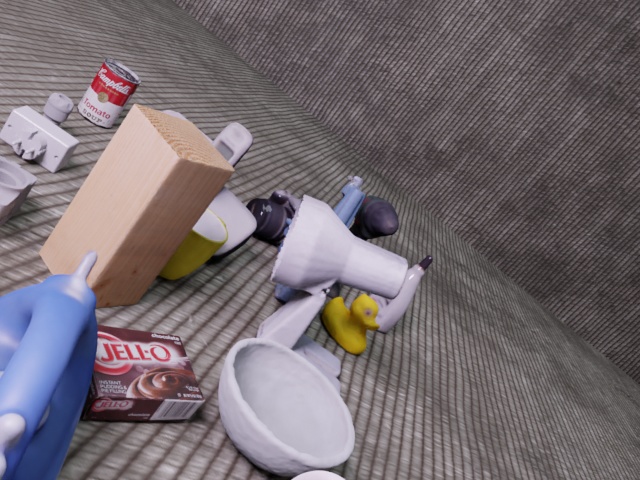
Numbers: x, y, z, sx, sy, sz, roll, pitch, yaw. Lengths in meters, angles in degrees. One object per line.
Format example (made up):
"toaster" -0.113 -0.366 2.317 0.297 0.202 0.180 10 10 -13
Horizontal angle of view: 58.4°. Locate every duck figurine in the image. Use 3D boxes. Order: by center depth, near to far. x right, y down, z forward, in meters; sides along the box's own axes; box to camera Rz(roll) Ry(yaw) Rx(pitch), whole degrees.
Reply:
"duck figurine" 0.059 0.128 0.963 0.078 0.086 0.104 17 28 -51

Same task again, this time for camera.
"camera" -0.077 -0.046 1.089 0.137 0.100 0.142 24 23 -41

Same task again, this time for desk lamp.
"desk lamp" 0.003 0.072 0.772 0.203 0.213 0.118 36 18 -11

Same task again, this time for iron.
"iron" -0.203 0.113 0.371 0.119 0.141 0.258 32 19 -23

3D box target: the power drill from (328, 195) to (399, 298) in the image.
"power drill" 0.067 0.005 1.078 0.076 0.208 0.229 36 18 -12

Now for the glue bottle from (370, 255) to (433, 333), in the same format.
"glue bottle" 0.155 0.094 1.096 0.037 0.173 0.078 24 23 -40

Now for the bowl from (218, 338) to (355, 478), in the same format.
"bowl" -0.047 0.190 0.612 0.168 0.074 0.167 36 18 -13

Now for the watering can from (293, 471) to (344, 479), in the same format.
"watering can" -0.043 0.221 0.345 0.174 0.194 0.100 17 28 -50

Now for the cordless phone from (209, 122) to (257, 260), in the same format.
"cordless phone" -0.146 -0.075 0.880 0.147 0.185 0.094 42 17 9

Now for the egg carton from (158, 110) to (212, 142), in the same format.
"egg carton" -0.269 -0.187 1.097 0.150 0.069 0.107 40 17 0

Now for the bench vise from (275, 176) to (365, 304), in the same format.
"bench vise" 0.017 0.008 0.950 0.122 0.219 0.207 25 22 -38
